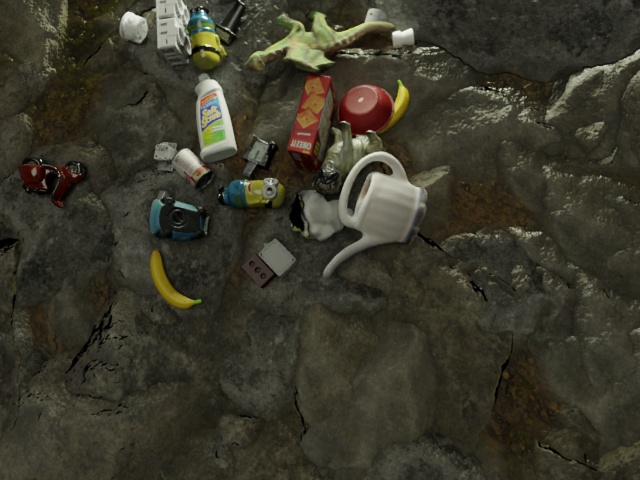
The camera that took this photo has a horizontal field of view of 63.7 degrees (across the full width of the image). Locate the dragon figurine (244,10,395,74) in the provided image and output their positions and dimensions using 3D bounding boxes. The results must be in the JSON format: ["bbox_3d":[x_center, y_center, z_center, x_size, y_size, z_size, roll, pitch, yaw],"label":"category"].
[{"bbox_3d":[-0.001,-0.502,1.362,0.410,0.119,0.249,-4,49,7],"label":"dragon figurine"}]

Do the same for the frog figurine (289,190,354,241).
[{"bbox_3d":[0.004,-0.068,1.354,0.160,0.120,0.139,-8,67,-32],"label":"frog figurine"}]

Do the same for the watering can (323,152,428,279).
[{"bbox_3d":[0.145,-0.045,1.305,0.224,0.104,0.348,18,89,-8],"label":"watering can"}]
